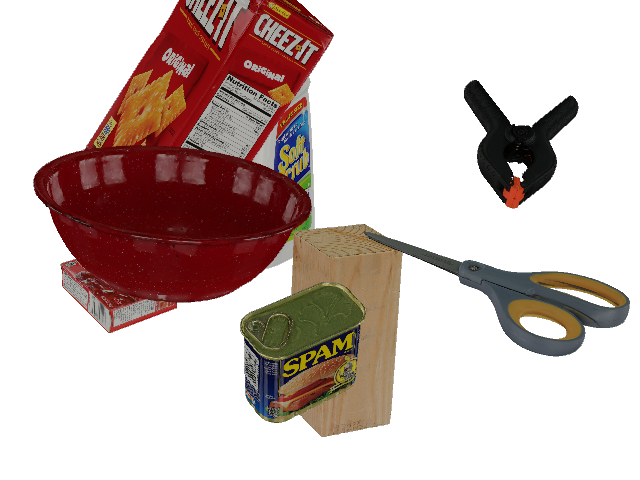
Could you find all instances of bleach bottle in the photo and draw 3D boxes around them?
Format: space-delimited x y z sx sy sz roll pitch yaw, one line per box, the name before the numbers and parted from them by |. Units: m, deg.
bleach bottle | -0.053 -0.102 1.150 0.068 0.251 0.102 20 32 36

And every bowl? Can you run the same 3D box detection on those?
bowl | -0.088 -0.007 0.632 0.162 0.055 0.162 7 21 -3

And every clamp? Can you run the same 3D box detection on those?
clamp | 0.192 -0.105 1.091 0.120 0.039 0.171 12 45 14

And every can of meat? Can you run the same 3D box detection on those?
can of meat | -0.015 0.094 0.888 0.102 0.084 0.057 -22 46 -26

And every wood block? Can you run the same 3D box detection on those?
wood block | 0.025 0.096 1.163 0.090 0.206 0.091 -7 21 -25

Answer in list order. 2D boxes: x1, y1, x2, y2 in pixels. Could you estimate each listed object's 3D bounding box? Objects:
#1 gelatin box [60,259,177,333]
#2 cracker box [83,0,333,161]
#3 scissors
gelatin box | -0.185 0.041 0.980 0.073 0.030 0.089 -19 41 -36
cracker box | -0.099 -0.114 0.849 0.072 0.214 0.164 26 16 -31
scissors | 0.106 0.034 0.730 0.202 0.016 0.096 12 32 22
